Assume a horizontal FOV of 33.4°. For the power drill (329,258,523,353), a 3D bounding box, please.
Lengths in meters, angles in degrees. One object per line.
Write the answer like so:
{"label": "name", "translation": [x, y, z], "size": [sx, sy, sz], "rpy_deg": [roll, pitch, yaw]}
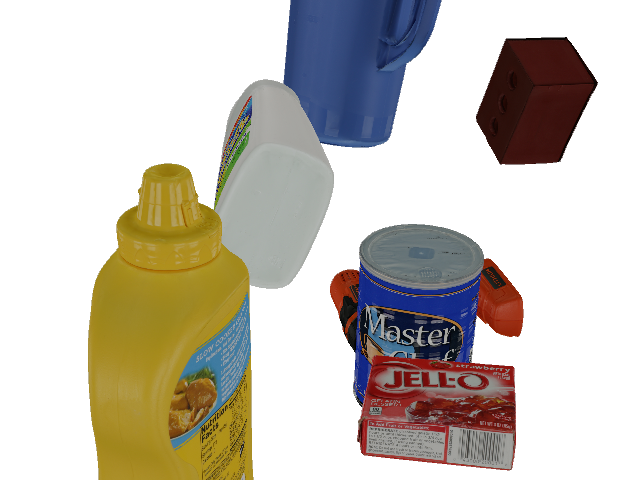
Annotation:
{"label": "power drill", "translation": [0.114, 0.078, 1.130], "size": [0.187, 0.057, 0.184], "rpy_deg": [-6, 28, -11]}

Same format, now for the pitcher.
{"label": "pitcher", "translation": [0.037, -0.212, 0.987], "size": [0.145, 0.243, 0.149], "rpy_deg": [9, 16, 3]}

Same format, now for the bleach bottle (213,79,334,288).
{"label": "bleach bottle", "translation": [-0.045, -0.059, 0.802], "size": [0.068, 0.103, 0.251], "rpy_deg": [21, 16, -14]}

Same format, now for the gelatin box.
{"label": "gelatin box", "translation": [0.070, 0.099, 0.632], "size": [0.089, 0.030, 0.073], "rpy_deg": [5, 24, 8]}

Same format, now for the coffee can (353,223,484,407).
{"label": "coffee can", "translation": [0.081, 0.071, 0.908], "size": [0.103, 0.140, 0.103], "rpy_deg": [1, 27, -1]}

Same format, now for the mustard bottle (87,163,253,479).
{"label": "mustard bottle", "translation": [-0.061, 0.059, 0.449], "size": [0.058, 0.192, 0.096], "rpy_deg": [12, 28, 18]}

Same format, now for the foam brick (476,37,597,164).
{"label": "foam brick", "translation": [0.152, -0.099, 0.761], "size": [0.051, 0.053, 0.078], "rpy_deg": [-6, -40, -18]}
